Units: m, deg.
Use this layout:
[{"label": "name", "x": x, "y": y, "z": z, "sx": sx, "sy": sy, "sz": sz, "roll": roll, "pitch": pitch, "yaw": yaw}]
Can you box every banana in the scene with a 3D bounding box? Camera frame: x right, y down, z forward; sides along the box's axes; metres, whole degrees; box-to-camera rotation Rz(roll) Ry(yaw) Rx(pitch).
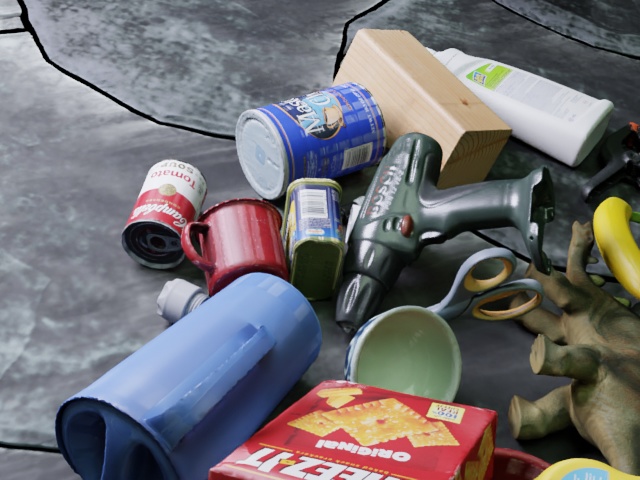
[{"label": "banana", "x": 0.323, "y": 0.002, "z": 1.127, "sx": 0.069, "sy": 0.037, "sz": 0.197, "roll": 20, "pitch": 32, "yaw": -1}]

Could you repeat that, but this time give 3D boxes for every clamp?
[{"label": "clamp", "x": 0.394, "y": -0.084, "z": 1.316, "sx": 0.120, "sy": 0.039, "sz": 0.171, "roll": 23, "pitch": 46, "yaw": 8}]

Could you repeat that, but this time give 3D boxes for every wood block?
[{"label": "wood block", "x": 0.118, "y": -0.159, "z": 1.279, "sx": 0.090, "sy": 0.090, "sz": 0.206, "roll": -7, "pitch": 46, "yaw": -41}]

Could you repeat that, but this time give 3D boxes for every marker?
[{"label": "marker", "x": 0.064, "y": -0.049, "z": 1.223, "sx": 0.120, "sy": 0.020, "sz": 0.020, "roll": -28, "pitch": 58, "yaw": -33}]

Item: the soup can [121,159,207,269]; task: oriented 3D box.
[{"label": "soup can", "x": -0.161, "y": -0.028, "z": 1.119, "sx": 0.068, "sy": 0.069, "sz": 0.102, "roll": 13, "pitch": 44, "yaw": 0}]

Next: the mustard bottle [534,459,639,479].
[{"label": "mustard bottle", "x": 0.227, "y": 0.228, "z": 0.864, "sx": 0.192, "sy": 0.058, "sz": 0.096, "roll": 6, "pitch": 69, "yaw": 12}]

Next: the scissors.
[{"label": "scissors", "x": 0.112, "y": 0.058, "z": 1.024, "sx": 0.202, "sy": 0.096, "sz": 0.016, "roll": -12, "pitch": 38, "yaw": 10}]

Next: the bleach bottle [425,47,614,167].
[{"label": "bleach bottle", "x": 0.239, "y": -0.186, "z": 1.367, "sx": 0.251, "sy": 0.068, "sz": 0.102, "roll": 30, "pitch": 47, "yaw": 20}]

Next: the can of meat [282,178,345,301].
[{"label": "can of meat", "x": -0.007, "y": 0.001, "z": 1.101, "sx": 0.057, "sy": 0.102, "sz": 0.084, "roll": 2, "pitch": 48, "yaw": -7}]

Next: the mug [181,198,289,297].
[{"label": "mug", "x": -0.086, "y": 0.015, "z": 1.072, "sx": 0.117, "sy": 0.093, "sz": 0.081, "roll": 18, "pitch": 43, "yaw": -35}]

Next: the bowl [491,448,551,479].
[{"label": "bowl", "x": 0.159, "y": 0.262, "z": 0.916, "sx": 0.162, "sy": 0.055, "sz": 0.162, "roll": 6, "pitch": 46, "yaw": -7}]

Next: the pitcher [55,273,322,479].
[{"label": "pitcher", "x": -0.096, "y": 0.125, "z": 0.925, "sx": 0.149, "sy": 0.145, "sz": 0.242, "roll": 13, "pitch": 34, "yaw": 30}]

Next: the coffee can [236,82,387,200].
[{"label": "coffee can", "x": -0.010, "y": -0.114, "z": 1.211, "sx": 0.140, "sy": 0.103, "sz": 0.103, "roll": -20, "pitch": 54, "yaw": -29}]

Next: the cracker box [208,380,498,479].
[{"label": "cracker box", "x": 0.033, "y": 0.183, "z": 0.839, "sx": 0.164, "sy": 0.072, "sz": 0.213, "roll": 8, "pitch": 14, "yaw": 23}]
